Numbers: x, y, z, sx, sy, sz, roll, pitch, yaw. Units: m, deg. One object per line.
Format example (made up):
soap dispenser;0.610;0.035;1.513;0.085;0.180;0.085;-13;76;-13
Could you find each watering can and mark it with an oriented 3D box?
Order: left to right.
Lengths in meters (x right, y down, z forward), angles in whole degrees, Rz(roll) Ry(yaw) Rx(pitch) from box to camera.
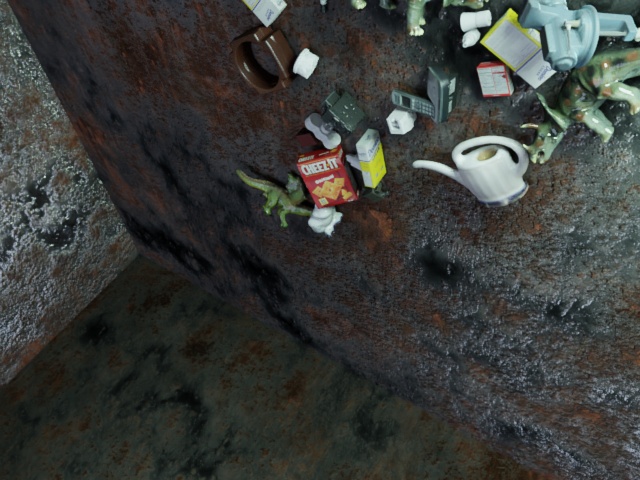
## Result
watering can;0.452;-0.193;1.500;0.345;0.106;0.221;-9;125;50

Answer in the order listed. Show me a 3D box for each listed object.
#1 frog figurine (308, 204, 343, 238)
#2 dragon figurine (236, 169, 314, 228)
frog figurine;0.006;-0.103;2.041;0.125;0.137;0.157;48;-178;43
dragon figurine;-0.152;-0.204;2.150;0.408;0.125;0.239;42;131;-10
